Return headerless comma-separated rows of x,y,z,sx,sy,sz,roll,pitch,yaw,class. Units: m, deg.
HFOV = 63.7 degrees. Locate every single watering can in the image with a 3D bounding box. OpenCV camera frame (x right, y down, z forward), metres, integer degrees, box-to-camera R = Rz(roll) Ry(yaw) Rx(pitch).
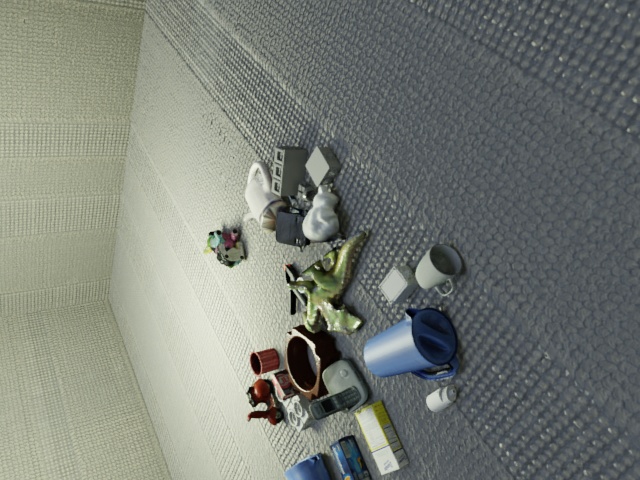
-0.203,-0.116,1.813,0.228,0.104,0.339,59,150,30,watering can

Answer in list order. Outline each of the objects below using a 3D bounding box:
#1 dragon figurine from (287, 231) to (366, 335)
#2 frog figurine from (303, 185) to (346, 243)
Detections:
0.052,0.159,1.517,0.403,0.124,0.244,-37,83,43,dragon figurine
0.005,-0.076,1.509,0.139,0.123,0.157,-142,41,-69,frog figurine
